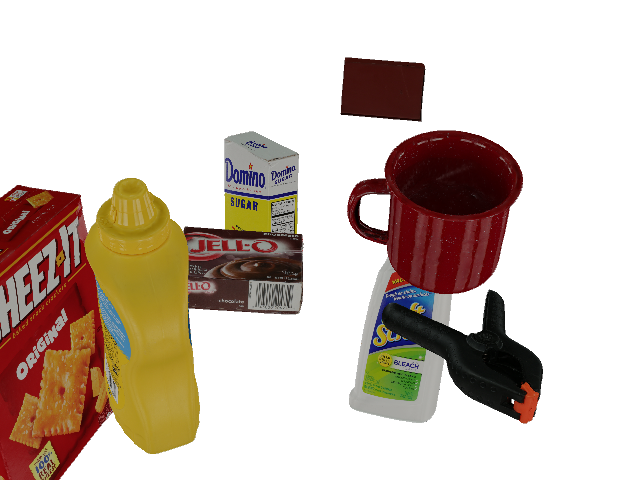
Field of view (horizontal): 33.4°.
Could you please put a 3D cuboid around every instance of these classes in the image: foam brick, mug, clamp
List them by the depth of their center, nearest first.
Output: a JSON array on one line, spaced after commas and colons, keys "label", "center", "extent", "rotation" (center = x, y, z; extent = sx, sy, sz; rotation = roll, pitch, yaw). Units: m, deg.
[{"label": "mug", "center": [0.077, -0.017, 0.747], "extent": [0.117, 0.081, 0.093], "rotation": [2, 45, 0]}, {"label": "clamp", "center": [0.145, 0.093, 0.923], "extent": [0.120, 0.039, 0.172], "rotation": [-17, 37, -25]}, {"label": "foam brick", "center": [0.059, -0.143, 1.011], "extent": [0.078, 0.051, 0.053], "rotation": [5, 14, 3]}]

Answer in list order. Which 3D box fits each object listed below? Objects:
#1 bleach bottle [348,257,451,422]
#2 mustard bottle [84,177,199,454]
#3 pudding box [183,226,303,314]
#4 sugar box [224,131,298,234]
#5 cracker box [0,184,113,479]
[{"label": "bleach bottle", "center": [0.094, 0.072, 1.195], "extent": [0.103, 0.251, 0.068], "rotation": [9, 14, 18]}, {"label": "mustard bottle", "center": [-0.109, 0.039, 0.650], "extent": [0.058, 0.192, 0.096], "rotation": [-14, 47, -16]}, {"label": "pudding box", "center": [-0.072, 0.026, 0.953], "extent": [0.113, 0.039, 0.090], "rotation": [5, 29, -4]}, {"label": "sugar box", "center": [-0.066, -0.021, 1.155], "extent": [0.048, 0.176, 0.093], "rotation": [-17, 29, -31]}, {"label": "cracker box", "center": [-0.237, 0.088, 0.848], "extent": [0.072, 0.214, 0.164], "rotation": [7, 32, 18]}]
